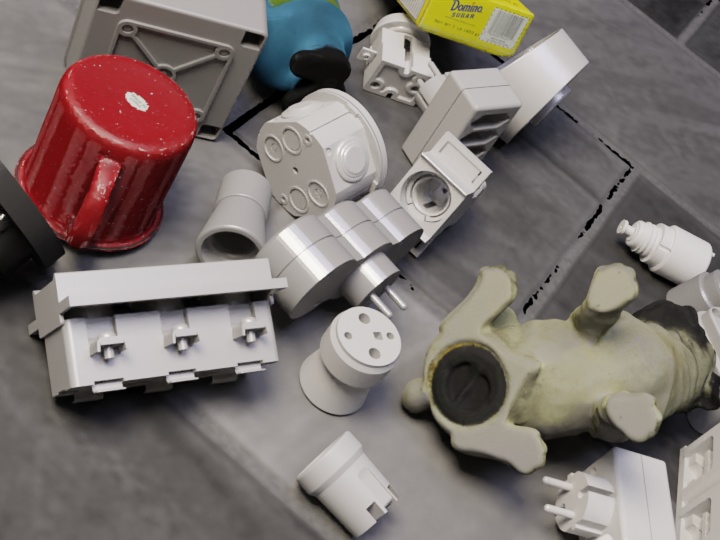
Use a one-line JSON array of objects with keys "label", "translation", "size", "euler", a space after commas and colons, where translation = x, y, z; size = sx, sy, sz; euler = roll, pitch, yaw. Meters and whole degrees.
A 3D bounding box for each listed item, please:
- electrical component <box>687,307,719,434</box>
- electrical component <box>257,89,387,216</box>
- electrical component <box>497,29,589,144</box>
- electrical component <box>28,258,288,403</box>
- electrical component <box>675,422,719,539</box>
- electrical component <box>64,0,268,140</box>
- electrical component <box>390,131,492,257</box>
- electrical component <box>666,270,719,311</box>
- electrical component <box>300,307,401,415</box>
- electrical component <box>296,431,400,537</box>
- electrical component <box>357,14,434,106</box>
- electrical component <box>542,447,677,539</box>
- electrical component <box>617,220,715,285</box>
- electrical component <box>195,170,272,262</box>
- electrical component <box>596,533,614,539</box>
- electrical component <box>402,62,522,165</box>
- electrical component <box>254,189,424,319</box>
[{"label": "electrical component", "translation": [0.289, 0.073, 0.788], "size": [0.113, 0.057, 0.078], "euler": [4, 53, -27]}, {"label": "electrical component", "translation": [-0.025, -0.076, 0.715], "size": [0.051, 0.080, 0.080], "euler": [-33, 75, -37]}, {"label": "electrical component", "translation": [0.130, -0.149, 0.853], "size": [0.064, 0.099, 0.099], "euler": [46, 46, 1]}, {"label": "electrical component", "translation": [-0.109, 0.033, 0.588], "size": [0.121, 0.079, 0.063], "euler": [-5, 79, -32]}, {"label": "electrical component", "translation": [0.254, 0.177, 0.680], "size": [0.089, 0.061, 0.150], "euler": [28, 46, -7]}, {"label": "electrical component", "translation": [-0.127, -0.146, 0.693], "size": [0.109, 0.108, 0.056], "euler": [10, 53, -23]}, {"label": "electrical component", "translation": [0.055, -0.053, 0.750], "size": [0.042, 0.081, 0.064], "euler": [45, 24, 10]}, {"label": "electrical component", "translation": [0.268, 0.019, 0.810], "size": [0.040, 0.078, 0.040], "euler": [24, 48, -31]}, {"label": "electrical component", "translation": [-0.006, 0.054, 0.637], "size": [0.045, 0.055, 0.045], "euler": [15, 48, -18]}, {"label": "electrical component", "translation": [-0.006, 0.119, 0.596], "size": [0.046, 0.040, 0.040], "euler": [47, 46, 4]}, {"label": "electrical component", "translation": [0.031, -0.167, 0.845], "size": [0.066, 0.048, 0.055], "euler": [16, 56, -18]}, {"label": "electrical component", "translation": [0.145, 0.145, 0.654], "size": [0.077, 0.047, 0.065], "euler": [18, 48, -16]}, {"label": "electrical component", "translation": [0.238, -0.017, 0.843], "size": [0.078, 0.040, 0.040], "euler": [26, 46, -9]}, {"label": "electrical component", "translation": [-0.076, -0.032, 0.677], "size": [0.044, 0.044, 0.065], "euler": [21, 42, -14]}, {"label": "electrical component", "translation": [0.128, 0.204, 0.596], "size": [0.076, 0.047, 0.083], "euler": [-18, 65, -38]}, {"label": "electrical component", "translation": [0.065, -0.120, 0.799], "size": [0.047, 0.083, 0.075], "euler": [-11, 60, -36]}, {"label": "electrical component", "translation": [0.000, 0.000, 0.671], "size": [0.073, 0.052, 0.138], "euler": [48, 33, 11]}]
